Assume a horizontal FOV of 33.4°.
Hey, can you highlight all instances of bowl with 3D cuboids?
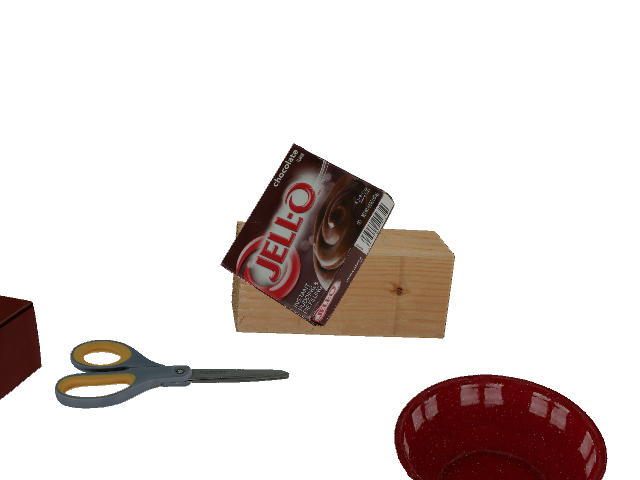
[{"bbox_3d":[0.137,0.175,0.832,0.162,0.055,0.162,0,32,0],"label":"bowl"}]

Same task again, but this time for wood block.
[{"bbox_3d":[0.018,0.039,1.064,0.206,0.091,0.090,3,16,-9],"label":"wood block"}]

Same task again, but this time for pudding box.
[{"bbox_3d":[-0.009,-0.004,0.813,0.090,0.113,0.039,30,-4,26],"label":"pudding box"}]

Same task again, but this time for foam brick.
[{"bbox_3d":[-0.233,0.076,0.715,0.053,0.051,0.078,9,28,24],"label":"foam brick"}]

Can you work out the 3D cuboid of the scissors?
[{"bbox_3d":[-0.138,0.112,0.959,0.201,0.016,0.096,-8,32,-18],"label":"scissors"}]
